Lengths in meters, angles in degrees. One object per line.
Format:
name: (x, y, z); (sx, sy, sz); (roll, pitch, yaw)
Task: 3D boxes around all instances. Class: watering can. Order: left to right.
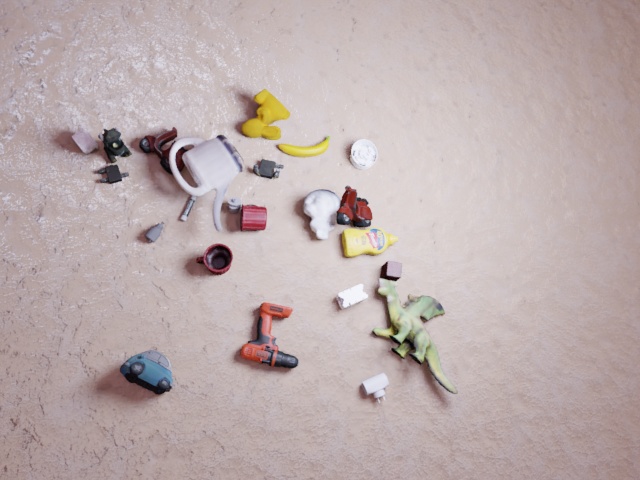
watering can: (-0.347, -0.211, 1.700); (0.226, 0.102, 0.350); (-32, 78, -16)

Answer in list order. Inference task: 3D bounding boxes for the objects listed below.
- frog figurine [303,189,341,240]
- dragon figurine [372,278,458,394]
frog figurine: (0.005, -0.088, 1.753); (0.136, 0.121, 0.163); (23, 57, -21)
dragon figurine: (0.332, 0.284, 1.691); (0.411, 0.120, 0.247); (40, 63, 4)
